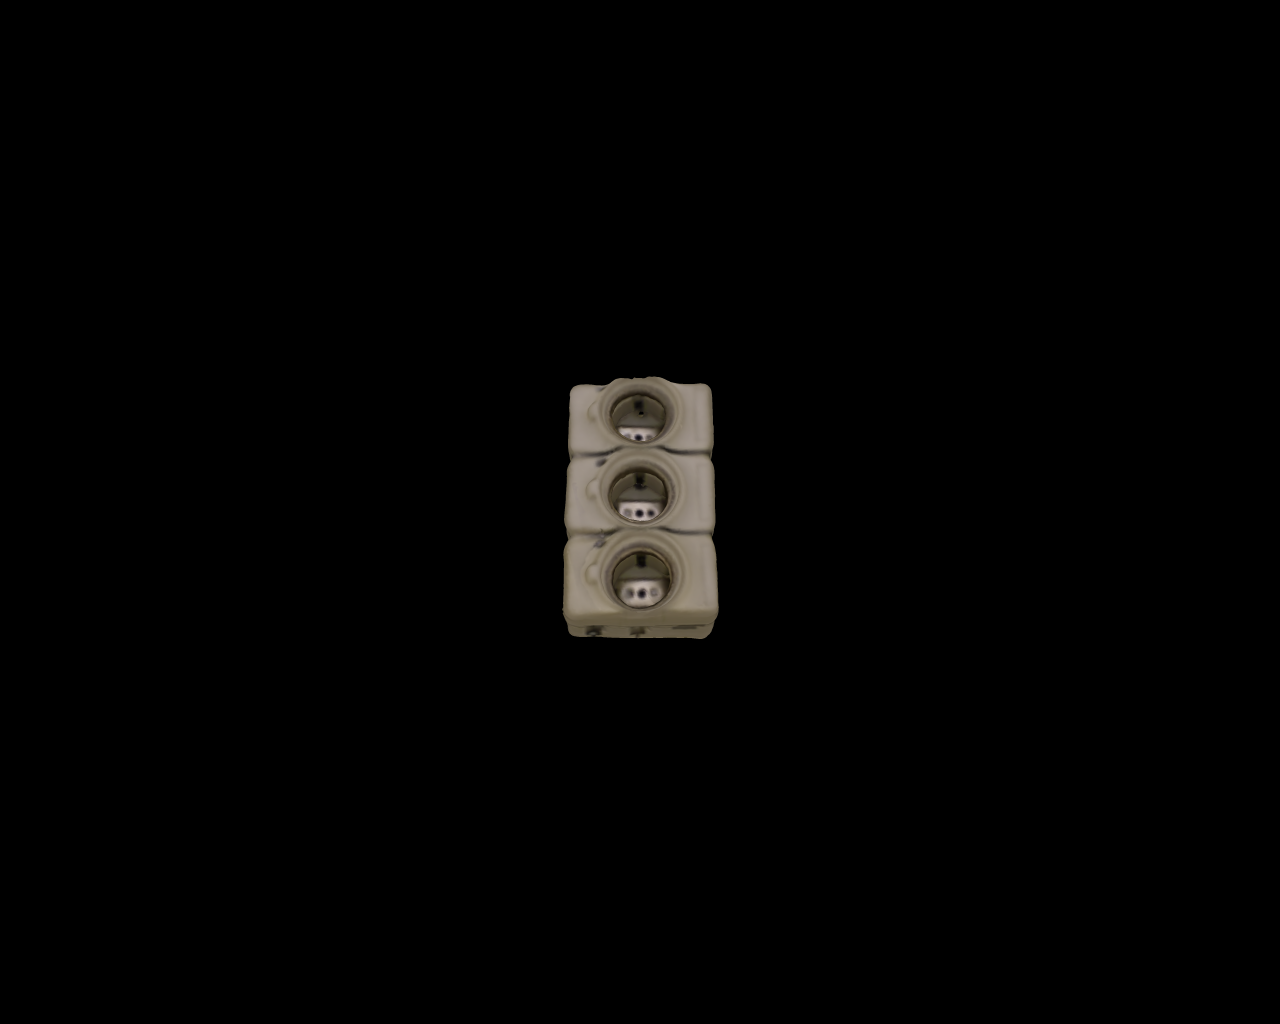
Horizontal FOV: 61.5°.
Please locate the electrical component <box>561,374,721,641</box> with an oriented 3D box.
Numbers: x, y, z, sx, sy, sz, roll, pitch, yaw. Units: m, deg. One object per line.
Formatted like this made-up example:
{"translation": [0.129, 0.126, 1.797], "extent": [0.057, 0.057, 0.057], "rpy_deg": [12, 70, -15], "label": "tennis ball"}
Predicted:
{"translation": [0.001, -0.003, 0.650], "extent": [0.089, 0.150, 0.061], "rpy_deg": [0, -24, 0], "label": "electrical component"}
